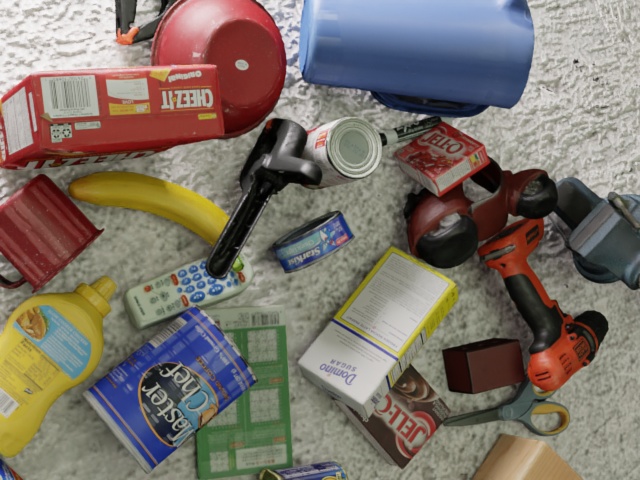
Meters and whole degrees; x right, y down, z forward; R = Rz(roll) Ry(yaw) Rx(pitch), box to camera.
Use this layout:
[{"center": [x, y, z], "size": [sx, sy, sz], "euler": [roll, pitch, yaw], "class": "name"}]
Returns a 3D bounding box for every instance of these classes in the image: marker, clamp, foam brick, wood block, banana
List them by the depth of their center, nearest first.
[{"center": [-0.045, -0.070, 1.086], "size": [0.036, 0.165, 0.210], "euler": [37, 36, -20], "class": "clamp"}, {"center": [-0.160, -0.033, 1.089], "size": [0.197, 0.069, 0.037], "euler": [24, 120, -21], "class": "banana"}, {"center": [-0.152, -0.271, 1.118], "size": [0.120, 0.039, 0.171], "euler": [25, 83, -17], "class": "clamp"}, {"center": [0.206, 0.336, 1.224], "size": [0.090, 0.090, 0.206], "euler": [44, 71, -16], "class": "wood block"}, {"center": [0.101, -0.125, 1.240], "size": [0.121, 0.020, 0.020], "euler": [-19, 95, -25], "class": "marker"}, {"center": [0.192, 0.147, 1.248], "size": [0.078, 0.053, 0.051], "euler": [-9, 91, -26], "class": "foam brick"}]

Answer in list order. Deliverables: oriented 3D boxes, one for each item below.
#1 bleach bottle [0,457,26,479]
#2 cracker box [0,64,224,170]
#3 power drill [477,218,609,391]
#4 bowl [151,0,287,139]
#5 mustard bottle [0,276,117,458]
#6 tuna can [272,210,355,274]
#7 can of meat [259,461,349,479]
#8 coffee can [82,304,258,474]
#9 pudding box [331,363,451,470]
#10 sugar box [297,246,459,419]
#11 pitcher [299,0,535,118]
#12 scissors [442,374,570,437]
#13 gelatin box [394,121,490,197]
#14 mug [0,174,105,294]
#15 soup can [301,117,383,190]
[{"center": [-0.321, 0.223, 0.987], "size": [0.068, 0.103, 0.250], "euler": [-45, 114, 1], "class": "bleach bottle"}, {"center": [-0.202, -0.110, 0.988], "size": [0.164, 0.214, 0.072], "euler": [-7, 92, -25], "class": "cracker box"}, {"center": [0.271, 0.067, 1.268], "size": [0.184, 0.057, 0.187], "euler": [-29, 92, -54], "class": "power drill"}, {"center": [-0.092, -0.185, 1.114], "size": [0.161, 0.055, 0.162], "euler": [-5, 100, -31], "class": "bowl"}, {"center": [-0.267, 0.109, 1.030], "size": [0.096, 0.058, 0.191], "euler": [44, 71, -7], "class": "mustard bottle"}, {"center": [-0.008, 0.001, 1.144], "size": [0.086, 0.086, 0.034], "euler": [-31, 98, -24], "class": "tuna can"}, {"center": [-0.015, 0.290, 1.136], "size": [0.083, 0.058, 0.102], "euler": [-3, 97, -29], "class": "can of meat"}, {"center": [-0.147, 0.146, 1.051], "size": [0.140, 0.103, 0.103], "euler": [-39, 103, -15], "class": "coffee can"}, {"center": [0.081, 0.187, 1.201], "size": [0.090, 0.039, 0.113], "euler": [-46, 106, -20], "class": "pudding box"}, {"center": [0.066, 0.099, 1.171], "size": [0.176, 0.093, 0.048], "euler": [-51, 152, -17], "class": "sugar box"}, {"center": [0.101, -0.210, 1.170], "size": [0.242, 0.145, 0.149], "euler": [3, 99, -7], "class": "pitcher"}, {"center": [0.225, 0.186, 1.267], "size": [0.201, 0.016, 0.096], "euler": [16, 74, -33], "class": "scissors"}, {"center": [0.137, -0.094, 1.209], "size": [0.073, 0.089, 0.030], "euler": [-33, 125, -9], "class": "gelatin box"}, {"center": [-0.277, -0.002, 1.024], "size": [0.117, 0.093, 0.081], "euler": [-39, 100, 15], "class": "mug"}, {"center": [0.015, -0.093, 1.151], "size": [0.068, 0.102, 0.068], "euler": [2, 86, -25], "class": "soup can"}]
